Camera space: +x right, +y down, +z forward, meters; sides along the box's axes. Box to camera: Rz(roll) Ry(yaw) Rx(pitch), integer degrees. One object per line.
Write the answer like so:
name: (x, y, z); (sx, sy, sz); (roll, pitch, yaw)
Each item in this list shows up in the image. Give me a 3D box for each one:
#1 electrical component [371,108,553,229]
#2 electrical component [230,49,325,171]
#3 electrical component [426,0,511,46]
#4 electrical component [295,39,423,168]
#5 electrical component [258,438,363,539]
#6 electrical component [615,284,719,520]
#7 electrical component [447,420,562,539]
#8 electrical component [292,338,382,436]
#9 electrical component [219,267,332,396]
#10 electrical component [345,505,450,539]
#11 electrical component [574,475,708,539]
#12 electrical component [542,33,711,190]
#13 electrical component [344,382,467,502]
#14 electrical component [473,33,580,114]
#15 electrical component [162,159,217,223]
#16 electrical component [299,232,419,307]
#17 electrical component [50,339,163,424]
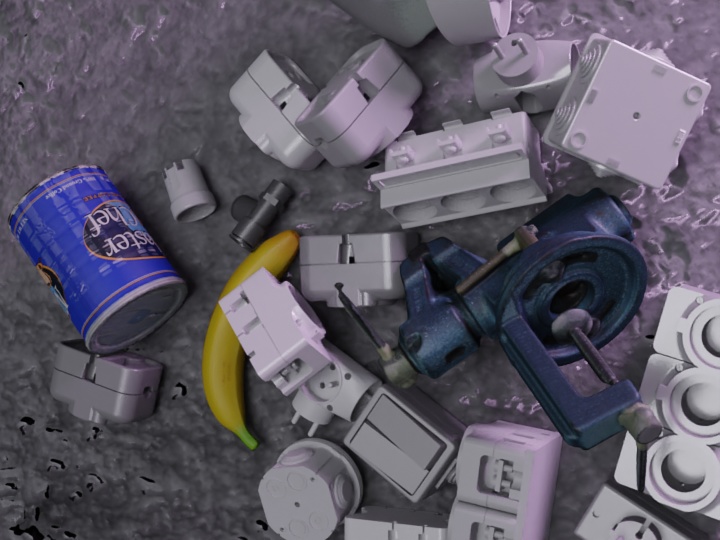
electrical component: (0.081, -0.079, 0.848); (0.121, 0.079, 0.063); (-10, 65, 24)
electrical component: (-0.063, -0.133, 0.917); (0.059, 0.054, 0.095); (-45, 74, 18)
electrical component: (0.089, -0.223, 0.824); (0.064, 0.099, 0.099); (-11, 87, 30)
electrical component: (0.002, -0.129, 0.861); (0.059, 0.054, 0.095); (46, 69, -19)
electrical component: (-0.042, 0.187, 0.908); (0.080, 0.051, 0.080); (7, 108, 22)
electrical component: (0.251, 0.094, 0.776); (0.089, 0.062, 0.150); (18, 98, 23)
electrical component: (0.106, 0.198, 0.828); (0.062, 0.089, 0.150); (9, 95, 24)
electrical component: (-0.032, 0.104, 0.913); (0.077, 0.044, 0.079); (35, 107, 21)
electrical component: (-0.066, 0.047, 0.881); (0.056, 0.050, 0.089); (-38, 53, 5)
electrical component: (0.036, 0.230, 0.881); (0.089, 0.050, 0.055); (1, 91, 24)
electrical component: (0.204, 0.199, 0.792); (0.083, 0.076, 0.047); (32, 103, 20)
electrical component: (0.195, -0.114, 0.785); (0.100, 0.048, 0.099); (22, 102, -9)
electrical component: (0.044, 0.142, 0.870); (0.096, 0.061, 0.061); (38, 105, 19)
electrical component: (0.124, -0.154, 0.820); (0.077, 0.079, 0.043); (-6, 69, 24)
electrical component: (-0.155, -0.071, 0.969); (0.040, 0.040, 0.046); (-28, 74, 22)
electrical component: (0.000, 0.000, 0.892); (0.095, 0.054, 0.059); (-2, 90, 24)
electrical component: (-0.237, 0.106, 1.000); (0.095, 0.054, 0.059); (16, 97, 23)
